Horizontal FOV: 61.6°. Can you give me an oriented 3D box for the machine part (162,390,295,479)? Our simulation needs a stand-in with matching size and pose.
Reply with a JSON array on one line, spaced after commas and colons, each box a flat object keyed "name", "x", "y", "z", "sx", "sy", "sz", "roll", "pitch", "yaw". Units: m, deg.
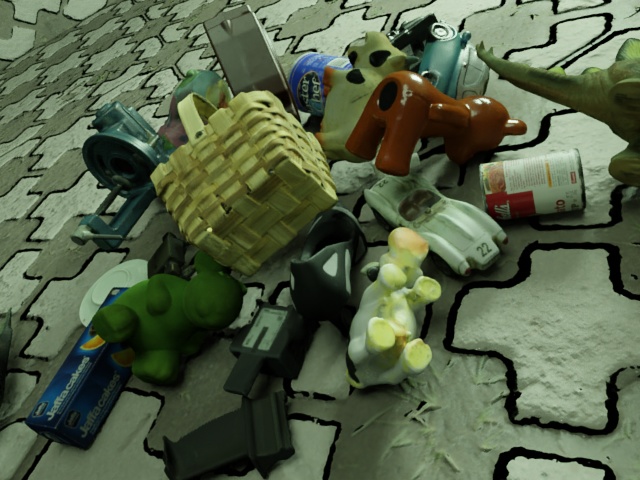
[{"name": "machine part", "x": -0.093, "y": 0.205, "z": 0.540, "sx": 0.139, "sy": 0.039, "sz": 0.084, "roll": -22, "pitch": 46, "yaw": 7}]

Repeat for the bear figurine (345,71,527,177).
[{"name": "bear figurine", "x": 0.152, "y": -0.135, "z": 0.684, "sx": 0.120, "sy": 0.196, "sz": 0.131, "roll": 44, "pitch": 116, "yaw": 54}]

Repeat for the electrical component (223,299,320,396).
[{"name": "electrical component", "x": -0.057, "y": 0.124, "z": 0.593, "sx": 0.075, "sy": 0.047, "sz": 0.119, "roll": -1, "pitch": 48, "yaw": 30}]

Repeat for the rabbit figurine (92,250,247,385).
[{"name": "rabbit figurine", "x": -0.149, "y": 0.084, "z": 0.640, "sx": 0.170, "sy": 0.121, "sz": 0.159, "roll": -19, "pitch": 17, "yaw": 34}]

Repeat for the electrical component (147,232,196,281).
[{"name": "electrical component", "x": -0.214, "y": 0.034, "z": 0.785, "sx": 0.078, "sy": 0.045, "sz": 0.102, "roll": -54, "pitch": 35, "yaw": 15}]

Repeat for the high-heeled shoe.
[{"name": "high-heeled shoe", "x": -0.001, "y": -0.002, "z": 0.616, "sx": 0.086, "sy": 0.145, "sz": 0.249, "roll": -19, "pitch": 43, "yaw": 11}]

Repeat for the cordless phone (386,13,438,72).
[{"name": "cordless phone", "x": 0.126, "y": -0.328, "z": 0.945, "sx": 0.146, "sy": 0.088, "sz": 0.184, "roll": -38, "pitch": 30, "yaw": -9}]

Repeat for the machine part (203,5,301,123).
[{"name": "machine part", "x": -0.103, "y": -0.251, "z": 0.866, "sx": 0.087, "sy": 0.201, "sz": 0.201, "roll": -25, "pitch": 85, "yaw": -2}]

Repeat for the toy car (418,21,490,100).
[{"name": "toy car", "x": 0.192, "y": -0.234, "z": 0.780, "sx": 0.103, "sy": 0.109, "sz": 0.161, "roll": 11, "pitch": 60, "yaw": 11}]

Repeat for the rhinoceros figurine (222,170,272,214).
[{"name": "rhinoceros figurine", "x": -0.088, "y": -0.064, "z": 0.771, "sx": 0.190, "sy": 0.073, "sz": 0.112, "roll": -26, "pitch": 51, "yaw": 9}]

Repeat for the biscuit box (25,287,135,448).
[{"name": "biscuit box", "x": -0.277, "y": 0.155, "z": 0.681, "sx": 0.063, "sy": 0.059, "sz": 0.203, "roll": -3, "pitch": 47, "yaw": 28}]

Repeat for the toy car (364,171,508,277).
[{"name": "toy car", "x": 0.129, "y": -0.025, "z": 0.632, "sx": 0.073, "sy": 0.056, "sz": 0.202, "roll": -37, "pitch": 40, "yaw": -9}]

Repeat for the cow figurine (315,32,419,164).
[{"name": "cow figurine", "x": 0.065, "y": -0.203, "z": 0.761, "sx": 0.127, "sy": 0.085, "sz": 0.195, "roll": 10, "pitch": 82, "yaw": 1}]

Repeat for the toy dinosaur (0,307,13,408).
[{"name": "toy dinosaur", "x": -0.489, "y": 0.238, "z": 0.684, "sx": 0.192, "sy": 0.131, "sz": 0.405, "roll": 8, "pitch": 47, "yaw": 20}]

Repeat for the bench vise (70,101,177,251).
[{"name": "bench vise", "x": -0.259, "y": -0.068, "z": 0.764, "sx": 0.129, "sy": 0.223, "sz": 0.241, "roll": -6, "pitch": 43, "yaw": 29}]

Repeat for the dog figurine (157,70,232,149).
[{"name": "dog figurine", "x": -0.254, "y": -0.177, "z": 0.928, "sx": 0.219, "sy": 0.191, "sz": 0.109, "roll": -31, "pitch": 44, "yaw": -26}]

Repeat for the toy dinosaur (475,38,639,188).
[{"name": "toy dinosaur", "x": 0.362, "y": -0.142, "z": 0.560, "sx": 0.472, "sy": 0.104, "sz": 0.198, "roll": 24, "pitch": 47, "yaw": 26}]

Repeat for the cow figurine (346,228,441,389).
[{"name": "cow figurine", "x": 0.072, "y": 0.069, "z": 0.556, "sx": 0.098, "sy": 0.068, "sz": 0.167, "roll": -54, "pitch": 13, "yaw": 48}]
